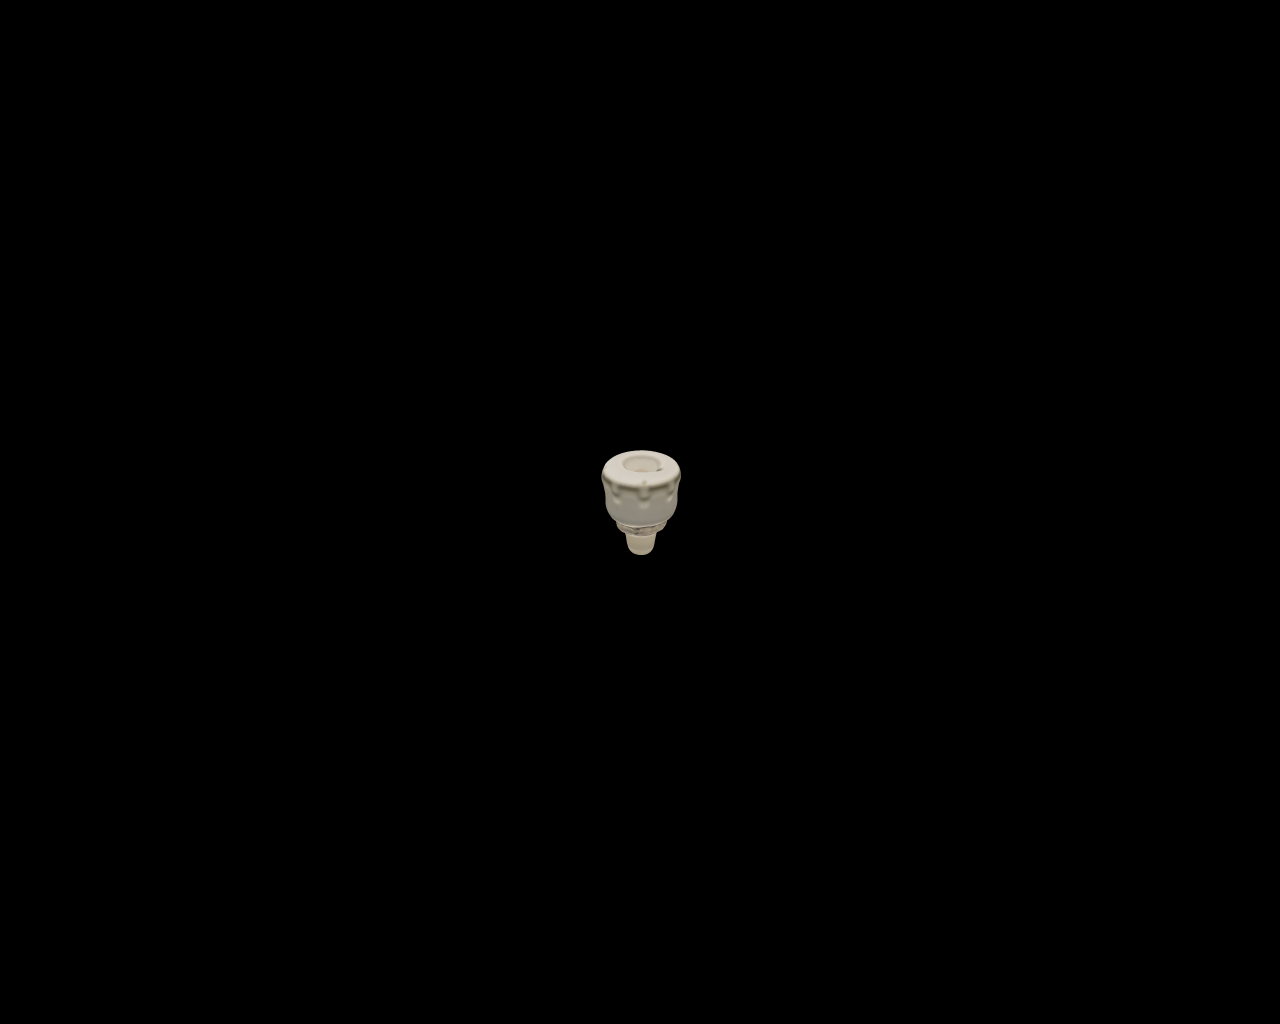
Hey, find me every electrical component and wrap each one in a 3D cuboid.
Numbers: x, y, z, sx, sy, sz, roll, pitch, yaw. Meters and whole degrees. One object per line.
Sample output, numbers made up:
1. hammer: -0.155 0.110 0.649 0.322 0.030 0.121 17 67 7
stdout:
1. electrical component: 0.001 -0.003 0.650 0.048 0.062 0.048 0 28 0
